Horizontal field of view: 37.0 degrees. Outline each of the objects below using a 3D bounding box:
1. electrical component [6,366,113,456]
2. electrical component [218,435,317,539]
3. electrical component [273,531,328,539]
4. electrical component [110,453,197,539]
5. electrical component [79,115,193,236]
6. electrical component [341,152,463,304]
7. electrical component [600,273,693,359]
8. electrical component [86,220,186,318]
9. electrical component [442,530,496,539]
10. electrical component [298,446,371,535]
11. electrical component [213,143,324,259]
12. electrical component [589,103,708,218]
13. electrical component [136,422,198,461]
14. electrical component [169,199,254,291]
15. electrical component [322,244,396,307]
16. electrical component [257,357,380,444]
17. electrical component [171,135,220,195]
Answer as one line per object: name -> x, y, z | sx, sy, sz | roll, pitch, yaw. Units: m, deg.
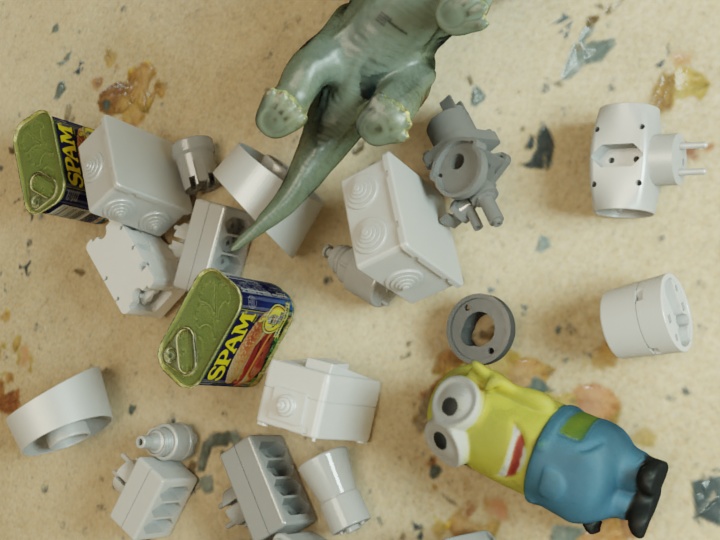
electrical component -> -0.288, 0.136, 1.034 | 0.099, 0.099, 0.064 | -33, 73, 25
electrical component -> -0.092, 0.195, 0.923 | 0.076, 0.047, 0.083 | -36, 65, 24
electrical component -> -0.032, 0.281, 0.866 | 0.109, 0.056, 0.108 | 20, 94, 34
electrical component -> -0.202, 0.199, 0.995 | 0.077, 0.047, 0.065 | 34, 102, 32
electrical component -> -0.213, -0.086, 1.013 | 0.048, 0.100, 0.099 | -38, 53, 28
electrical component -> 0.032, -0.030, 0.839 | 0.048, 0.100, 0.099 | -26, 56, 24
electrical component -> 0.200, 0.034, 0.752 | 0.047, 0.055, 0.055 | -15, 75, 34
electrical component -> -0.209, -0.003, 1.024 | 0.050, 0.056, 0.089 | -46, 61, 19
electrical component -> 0.085, 0.252, 0.780 | 0.057, 0.078, 0.113 | -45, 62, 24
electrical component -> -0.018, 0.183, 0.881 | 0.044, 0.044, 0.065 | -33, 71, 25
electrical component -> -0.081, -0.062, 0.927 | 0.099, 0.099, 0.064 | 41, 99, 31
electrical component -> 0.208, -0.078, 0.769 | 0.079, 0.043, 0.077 | 1, 83, 33
electrical component -> -0.178, 0.156, 0.977 | 0.035, 0.061, 0.035 | -5, 80, 33
electrical component -> -0.147, -0.023, 0.991 | 0.076, 0.047, 0.083 | 17, 92, 34
electrical component -> 0.000, 0.000, 0.896 | 0.078, 0.040, 0.040 | 30, 100, 33
electrical component -> -0.035, 0.102, 0.870 | 0.062, 0.096, 0.061 | 11, 87, 34
electrical component -> -0.153, -0.098, 1.012 | 0.040, 0.040, 0.046 | -22, 77, 29
